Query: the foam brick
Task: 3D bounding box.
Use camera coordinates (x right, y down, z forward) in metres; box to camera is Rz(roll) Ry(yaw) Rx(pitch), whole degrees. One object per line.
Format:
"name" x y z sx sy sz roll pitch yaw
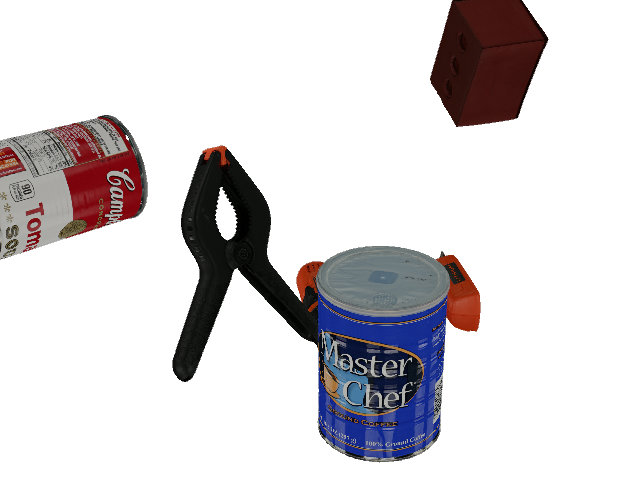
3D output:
"foam brick" 0.116 -0.126 0.749 0.051 0.053 0.078 -12 -36 -18

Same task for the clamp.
"clamp" -0.073 0.017 0.998 0.164 0.210 0.036 -4 -1 -41

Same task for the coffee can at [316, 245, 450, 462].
"coffee can" 0.048 0.089 0.851 0.103 0.140 0.103 0 27 0

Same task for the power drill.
"power drill" 0.074 0.072 1.158 0.187 0.057 0.184 -4 28 -9

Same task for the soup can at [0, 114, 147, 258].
"soup can" -0.167 -0.033 0.651 0.102 0.068 0.069 -21 12 -36
